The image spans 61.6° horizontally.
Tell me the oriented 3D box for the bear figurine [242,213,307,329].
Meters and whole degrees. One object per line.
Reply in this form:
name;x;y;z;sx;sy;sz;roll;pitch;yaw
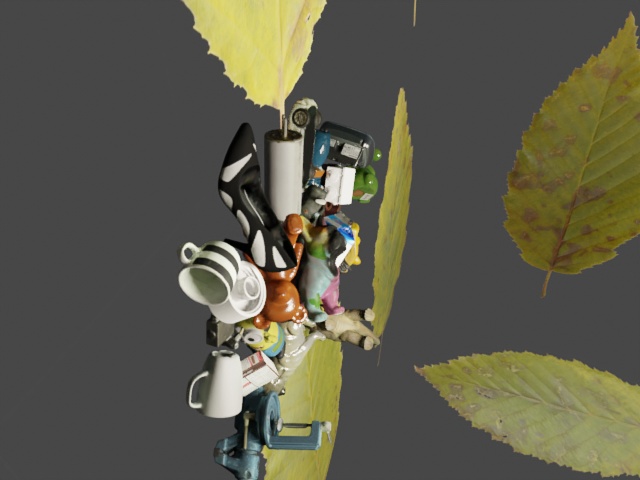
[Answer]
bear figurine;-0.085;0.063;1.023;0.132;0.120;0.196;109;-24;-69

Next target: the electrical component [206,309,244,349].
electrical component;-0.173;0.156;0.996;0.078;0.045;0.102;-38;138;-67

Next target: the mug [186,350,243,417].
mug;-0.191;0.258;0.978;0.109;0.081;0.107;6;93;-36

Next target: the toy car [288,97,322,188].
toy car;-0.040;-0.204;1.159;0.073;0.056;0.201;-22;122;-62

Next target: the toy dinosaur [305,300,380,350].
toy dinosaur;0.054;0.231;1.467;0.471;0.199;0.105;33;67;-38

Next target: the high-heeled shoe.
high-heeled shoe;-0.094;-0.066;0.921;0.086;0.145;0.248;-39;140;-66

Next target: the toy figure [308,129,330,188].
toy figure;-0.011;-0.181;1.267;0.058;0.064;0.154;-134;-126;-63

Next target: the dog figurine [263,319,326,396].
dog figurine;-0.100;0.254;1.248;0.190;0.121;0.172;-52;120;-21

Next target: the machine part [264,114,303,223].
machine part;-0.073;-0.128;1.066;0.079;0.079;0.242;-53;150;-55

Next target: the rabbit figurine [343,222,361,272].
rabbit figurine;0.060;0.008;1.513;0.173;0.122;0.162;-108;175;-66

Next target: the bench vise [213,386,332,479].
bench vise;-0.097;0.415;1.132;0.128;0.241;0.224;76;15;-49

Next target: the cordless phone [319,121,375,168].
cordless phone;0.076;-0.227;1.362;0.088;0.147;0.184;-70;163;4

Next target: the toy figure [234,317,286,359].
toy figure;-0.124;0.190;1.122;0.180;0.082;0.089;57;20;-57

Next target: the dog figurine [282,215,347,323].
dog figurine;-0.025;0.058;1.131;0.108;0.192;0.219;-3;86;-52

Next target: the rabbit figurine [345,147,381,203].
rabbit figurine;0.100;-0.209;1.523;0.159;0.121;0.170;124;-38;-62

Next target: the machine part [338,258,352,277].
machine part;0.016;0.099;1.390;0.139;0.039;0.084;-40;153;27

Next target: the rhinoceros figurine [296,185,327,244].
rhinoceros figurine;-0.045;-0.033;1.184;0.112;0.073;0.190;13;110;-58

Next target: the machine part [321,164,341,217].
machine part;0.010;-0.110;1.392;0.179;0.056;0.179;11;90;-73
